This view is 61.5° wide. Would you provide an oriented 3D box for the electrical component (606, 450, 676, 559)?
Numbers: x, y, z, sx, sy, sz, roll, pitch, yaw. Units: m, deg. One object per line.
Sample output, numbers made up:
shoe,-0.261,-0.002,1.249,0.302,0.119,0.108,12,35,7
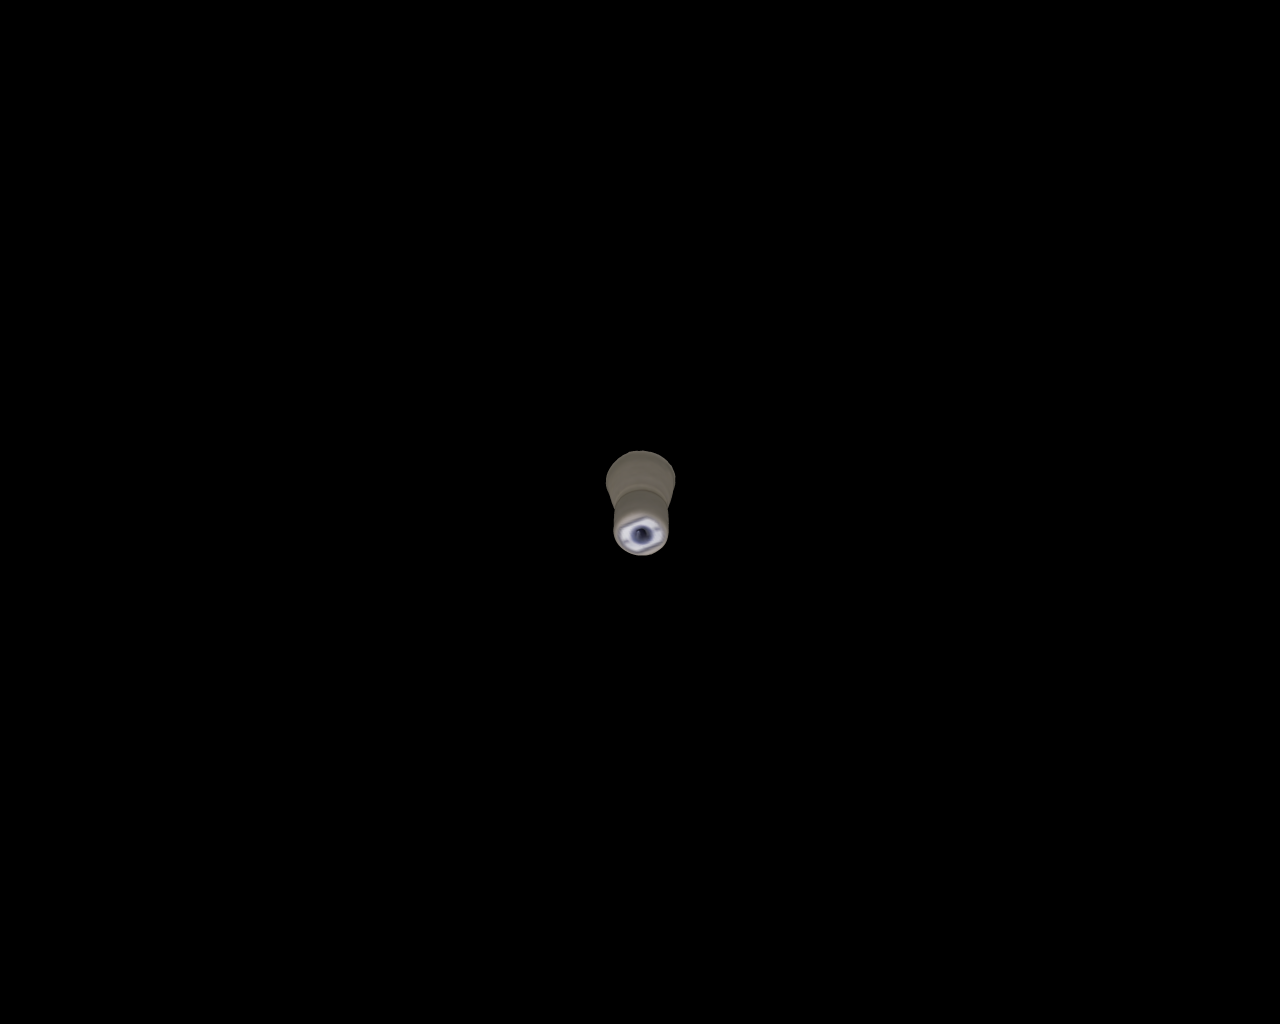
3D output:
electrical component,0.001,-0.003,0.650,0.044,0.044,0.065,0,34,0
